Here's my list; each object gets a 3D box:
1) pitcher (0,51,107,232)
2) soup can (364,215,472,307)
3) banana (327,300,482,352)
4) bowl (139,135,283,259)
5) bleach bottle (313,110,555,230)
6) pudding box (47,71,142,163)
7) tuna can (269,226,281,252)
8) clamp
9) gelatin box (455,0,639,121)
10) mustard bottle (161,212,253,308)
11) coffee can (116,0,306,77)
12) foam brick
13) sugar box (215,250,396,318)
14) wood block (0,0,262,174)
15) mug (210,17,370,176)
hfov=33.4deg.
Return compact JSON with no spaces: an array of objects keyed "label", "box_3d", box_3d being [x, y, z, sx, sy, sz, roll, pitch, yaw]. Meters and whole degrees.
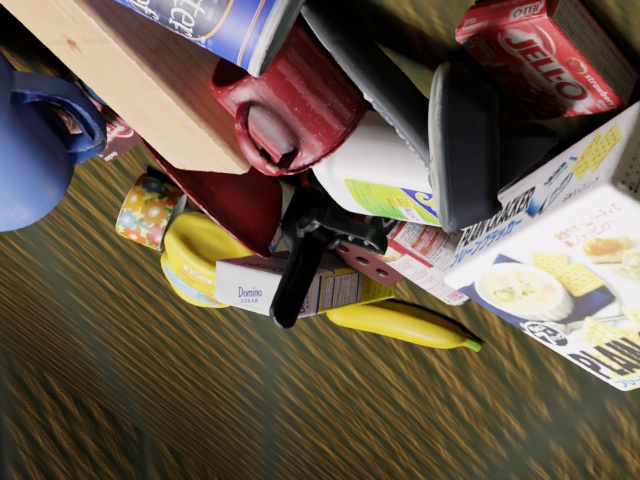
[{"label":"pitcher","box_3d":[-0.288,-0.106,0.889,0.145,0.149,0.243,37,168,12]},{"label":"soup can","box_3d":[0.094,0.004,0.915,0.102,0.068,0.069,34,158,-20]},{"label":"banana","box_3d":[0.079,0.093,1.191,0.198,0.037,0.069,13,155,33]},{"label":"bowl","box_3d":[-0.084,-0.059,0.944,0.162,0.055,0.162,45,-176,-5]},{"label":"bleach bottle","box_3d":[0.125,-0.040,0.781,0.251,0.068,0.102,13,162,28]},{"label":"pudding box","box_3d":[-0.214,-0.123,1.024,0.090,0.039,0.114,34,158,-20]},{"label":"tuna can","box_3d":[-0.082,-0.013,1.134,0.086,0.033,0.086,23,159,9]},{"label":"clamp","box_3d":[-0.006,0.001,0.916,0.039,0.120,0.171,48,-170,-26]},{"label":"gelatin box","box_3d":[0.136,-0.111,0.642,0.089,0.030,0.073,39,156,-31]},{"label":"mustard bottle","box_3d":[-0.126,0.032,1.158,0.096,0.058,0.192,29,160,-2]},{"label":"coffee can","box_3d":[-0.075,-0.175,0.639,0.140,0.102,0.103,28,160,-2]},{"label":"foam brick","box_3d":[0.049,-0.001,0.979,0.078,0.051,0.053,31,159,-11]},{"label":"sugar box","box_3d":[-0.010,0.038,1.024,0.093,0.048,0.175,12,-166,36]},{"label":"wood block","box_3d":[-0.123,-0.145,0.789,0.091,0.090,0.206,8,153,42]},{"label":"mug","box_3d":[-0.028,-0.098,0.757,0.093,0.117,0.081,-14,132,43]}]
